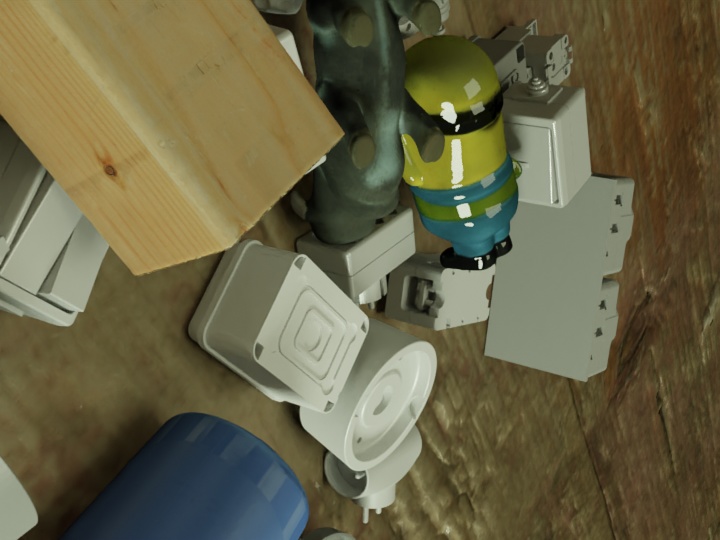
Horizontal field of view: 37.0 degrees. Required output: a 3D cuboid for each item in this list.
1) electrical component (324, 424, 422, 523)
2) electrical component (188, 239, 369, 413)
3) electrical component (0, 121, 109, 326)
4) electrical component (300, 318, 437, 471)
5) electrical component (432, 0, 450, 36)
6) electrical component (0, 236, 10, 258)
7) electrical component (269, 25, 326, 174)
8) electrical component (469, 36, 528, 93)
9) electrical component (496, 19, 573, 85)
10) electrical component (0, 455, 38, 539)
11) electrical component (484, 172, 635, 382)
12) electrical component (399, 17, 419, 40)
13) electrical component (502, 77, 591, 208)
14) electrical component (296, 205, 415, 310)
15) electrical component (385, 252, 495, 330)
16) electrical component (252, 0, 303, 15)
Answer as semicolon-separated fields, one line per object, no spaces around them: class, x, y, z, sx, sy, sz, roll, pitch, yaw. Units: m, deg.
electrical component;0.011;0.165;0.865;0.077;0.043;0.079;-22;119;-51
electrical component;-0.052;0.038;0.715;0.113;0.057;0.078;47;62;-52
electrical component;-0.162;-0.016;0.528;0.062;0.061;0.096;41;67;-54
electrical component;0.001;0.087;0.801;0.108;0.060;0.108;-38;144;-35
electrical component;0.050;-0.211;0.796;0.040;0.040;0.078;-51;139;-34
electrical component;-0.213;-0.019;0.370;0.089;0.150;0.061;-49;138;-36
electrical component;-0.070;-0.095;0.606;0.048;0.100;0.099;-37;132;-27
electrical component;0.092;-0.119;0.875;0.109;0.056;0.108;-45;135;-39
electrical component;0.146;-0.180;0.928;0.081;0.064;0.042;-46;137;-39
electrical component;-0.202;0.094;0.471;0.060;0.108;0.108;-45;135;-31
electrical component;0.190;-0.001;1.018;0.060;0.105;0.186;-9;109;-55
electrical component;0.007;-0.172;0.741;0.077;0.044;0.079;10;93;-57
electrical component;0.138;-0.102;0.838;0.061;0.062;0.096;-45;136;-38
electrical component;0.000;0.000;0.788;0.083;0.047;0.075;-36;129;-45
electrical component;0.063;0.015;0.879;0.089;0.056;0.050;-6;106;-55
electrical component;-0.050;-0.190;0.660;0.035;0.035;0.061;-4;101;-56
